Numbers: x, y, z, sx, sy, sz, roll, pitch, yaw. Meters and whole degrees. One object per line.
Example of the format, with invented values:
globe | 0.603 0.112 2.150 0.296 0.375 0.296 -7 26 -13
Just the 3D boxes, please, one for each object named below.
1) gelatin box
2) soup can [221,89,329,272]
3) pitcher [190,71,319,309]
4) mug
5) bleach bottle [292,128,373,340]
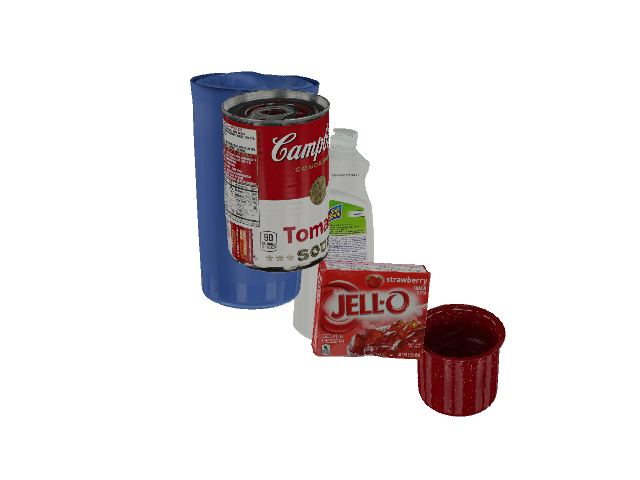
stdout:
gelatin box | 0.040 0.056 0.854 0.089 0.073 0.030 3 14 -7
soup can | -0.028 -0.039 0.685 0.068 0.102 0.068 0 23 0
pitcher | -0.072 -0.052 1.122 0.145 0.243 0.148 16 21 40
mug | 0.147 0.118 1.093 0.093 0.081 0.117 19 40 32
bleach bottle | 0.025 -0.009 1.278 0.102 0.251 0.068 -5 20 -29
